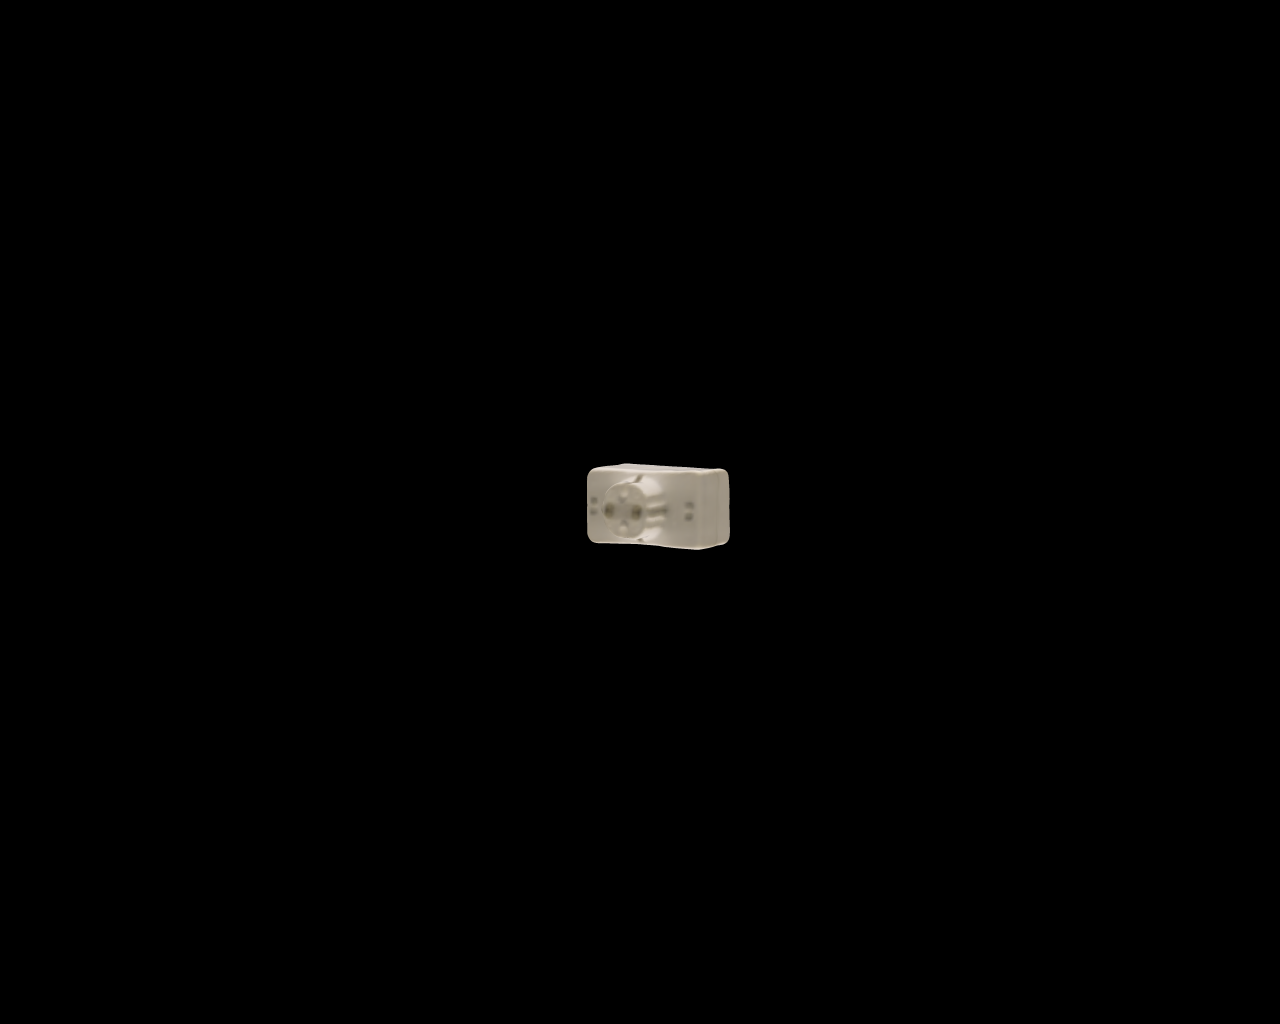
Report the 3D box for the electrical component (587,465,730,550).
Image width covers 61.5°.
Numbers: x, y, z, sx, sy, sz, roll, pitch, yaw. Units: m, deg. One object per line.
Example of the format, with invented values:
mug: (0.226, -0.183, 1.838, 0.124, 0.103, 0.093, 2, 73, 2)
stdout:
electrical component: (0.001, -0.003, 0.650, 0.083, 0.047, 0.076, 4, 7, 33)
